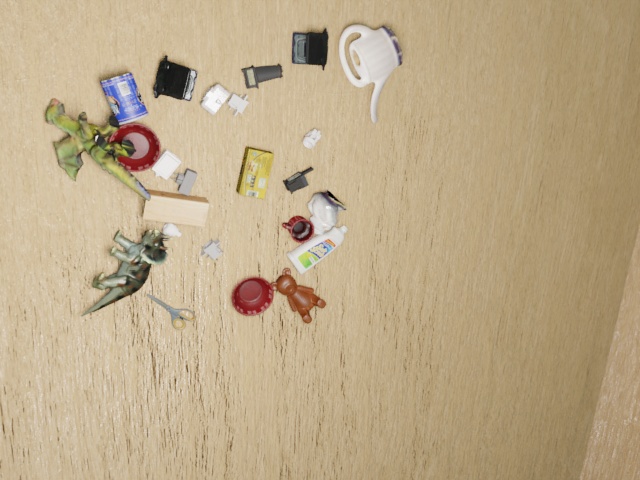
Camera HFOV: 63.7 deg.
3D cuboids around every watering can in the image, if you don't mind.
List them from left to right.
[{"bbox_3d":[0.201,-0.618,1.856,0.225,0.342,0.105,-31,23,-8],"label":"watering can"}]

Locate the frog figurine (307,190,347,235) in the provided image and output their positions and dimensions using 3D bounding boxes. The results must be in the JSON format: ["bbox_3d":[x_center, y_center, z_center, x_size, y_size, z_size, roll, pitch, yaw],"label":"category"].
[{"bbox_3d":[0.006,-0.098,1.943,0.138,0.158,0.123,39,12,7],"label":"frog figurine"}]

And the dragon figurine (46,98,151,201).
[{"bbox_3d":[-0.720,-0.265,1.622,0.241,0.406,0.124,-20,14,28],"label":"dragon figurine"}]
